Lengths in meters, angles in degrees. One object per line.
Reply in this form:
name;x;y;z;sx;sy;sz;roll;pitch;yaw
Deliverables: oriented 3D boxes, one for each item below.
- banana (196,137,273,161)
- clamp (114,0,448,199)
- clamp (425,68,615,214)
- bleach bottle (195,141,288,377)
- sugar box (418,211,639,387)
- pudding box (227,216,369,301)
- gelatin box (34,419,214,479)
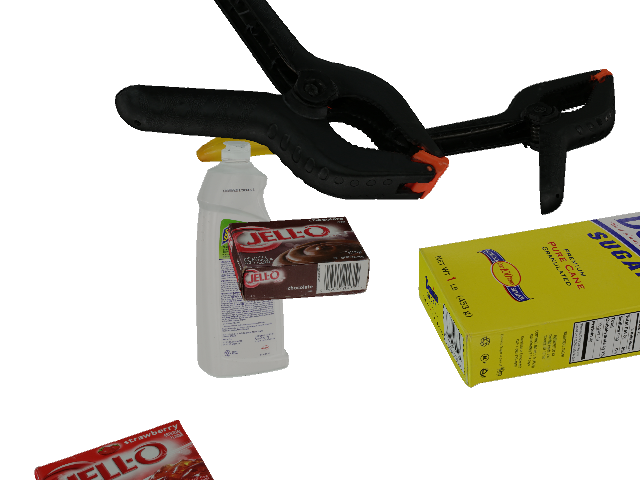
banana;-0.053;-0.116;1.314;0.198;0.037;0.069;7;39;17
clamp;-0.019;-0.066;0.560;0.171;0.120;0.039;34;-28;7
clamp;0.193;-0.091;0.912;0.209;0.036;0.165;-27;39;-26
bleach bottle;-0.084;0.018;1.157;0.102;0.251;0.068;-6;14;-28
sugar box;0.156;0.030;0.639;0.176;0.048;0.093;-12;35;-7
pudding box;-0.021;0.015;0.945;0.113;0.039;0.090;-2;27;-13
gelatin box;-0.107;0.142;0.594;0.089;0.030;0.073;-16;28;-20
